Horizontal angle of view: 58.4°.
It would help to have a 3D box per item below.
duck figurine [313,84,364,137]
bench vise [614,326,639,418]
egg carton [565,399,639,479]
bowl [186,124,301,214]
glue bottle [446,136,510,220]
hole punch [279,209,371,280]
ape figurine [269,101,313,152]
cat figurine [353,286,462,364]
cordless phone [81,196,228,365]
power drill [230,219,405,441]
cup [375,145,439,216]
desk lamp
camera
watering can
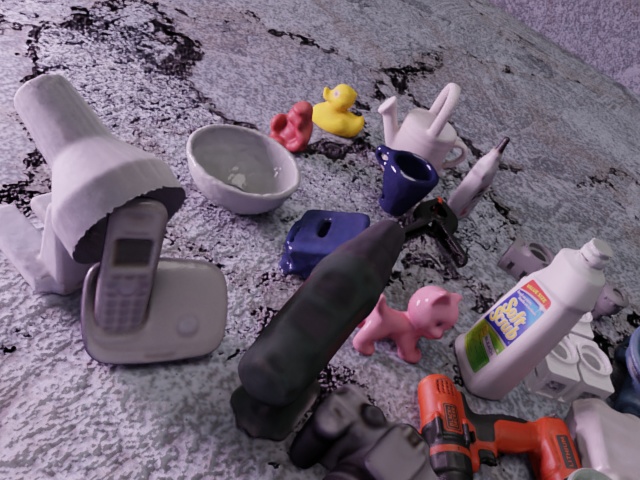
[{"bbox_3d":[0.042,-0.253,1.095,0.104,0.086,0.077,24,38,-5],"label":"duck figurine"},{"bbox_3d":[0.506,0.139,0.819,0.121,0.219,0.207,27,38,-1],"label":"bench vise"},{"bbox_3d":[0.358,0.271,0.703,0.107,0.069,0.150,25,38,-4],"label":"egg carton"},{"bbox_3d":[-0.115,-0.090,0.824,0.168,0.074,0.167,17,39,-14],"label":"bowl"},{"bbox_3d":[0.280,-0.110,1.004,0.037,0.173,0.078,43,40,19],"label":"glue bottle"},{"bbox_3d":[0.007,0.003,0.779,0.101,0.091,0.109,26,38,-3],"label":"hole punch"},{"bbox_3d":[-0.041,-0.196,0.975,0.076,0.092,0.077,-9,51,-37],"label":"ape figurine"},{"bbox_3d":[0.117,0.093,0.720,0.128,0.117,0.067,12,40,-19],"label":"cat figurine"},{"bbox_3d":[-0.153,0.037,0.567,0.148,0.185,0.094,0,46,-31],"label":"cordless phone"},{"bbox_3d":[-0.009,0.097,0.567,0.075,0.208,0.230,35,38,9],"label":"power drill"},{"bbox_3d":[0.128,-0.096,0.960,0.117,0.095,0.092,39,39,14],"label":"cup"},{"bbox_3d":[-0.247,-0.041,0.576,0.203,0.213,0.118,41,40,17],"label":"desk lamp"},{"bbox_3d":[0.030,0.222,0.535,0.143,0.100,0.137,43,40,19],"label":"camera"},{"bbox_3d":[0.187,-0.195,1.028,0.173,0.194,0.100,10,41,-21],"label":"watering can"}]
